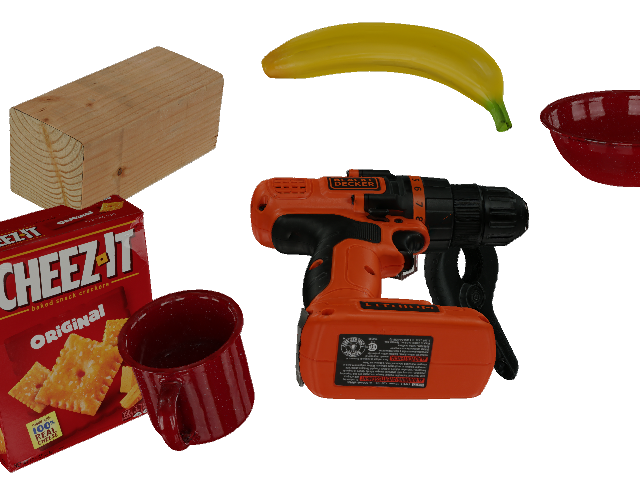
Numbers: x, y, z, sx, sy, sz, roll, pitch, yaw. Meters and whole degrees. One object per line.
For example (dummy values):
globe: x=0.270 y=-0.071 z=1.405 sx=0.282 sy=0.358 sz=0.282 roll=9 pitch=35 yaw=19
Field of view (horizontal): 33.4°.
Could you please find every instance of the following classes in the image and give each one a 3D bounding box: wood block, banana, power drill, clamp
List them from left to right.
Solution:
wood block: x=-0.193 y=-0.107 z=1.034 sx=0.090 sy=0.091 sz=0.205 roll=26 pitch=36 yaw=21
banana: x=0.056 y=-0.137 z=0.815 sx=0.198 sy=0.069 sz=0.037 roll=14 pitch=-35 yaw=13
power drill: x=0.051 y=0.018 z=0.644 sx=0.184 sy=0.057 sz=0.187 roll=-1 pitch=29 yaw=-4
clamp: x=0.122 y=0.058 z=0.967 sx=0.120 sy=0.171 sz=0.039 roll=-15 pitch=6 yaw=-40

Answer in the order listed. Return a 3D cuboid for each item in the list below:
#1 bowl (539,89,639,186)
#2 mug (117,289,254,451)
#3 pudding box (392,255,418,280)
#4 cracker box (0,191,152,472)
bowl: x=0.283 y=-0.090 z=0.977 sx=0.162 sy=0.055 sz=0.162 roll=-4 pitch=24 yaw=1
mug: x=-0.096 y=0.103 z=0.782 sx=0.093 sy=0.081 sz=0.117 roll=-5 pitch=35 yaw=9
pudding box: x=0.053 y=-0.013 z=1.169 sx=0.114 sy=0.090 sz=0.039 roll=12 pitch=21 yaw=32
cracker box: x=-0.235 y=0.081 z=0.974 sx=0.163 sy=0.214 sz=0.072 roll=-19 pitch=30 yaw=-34
